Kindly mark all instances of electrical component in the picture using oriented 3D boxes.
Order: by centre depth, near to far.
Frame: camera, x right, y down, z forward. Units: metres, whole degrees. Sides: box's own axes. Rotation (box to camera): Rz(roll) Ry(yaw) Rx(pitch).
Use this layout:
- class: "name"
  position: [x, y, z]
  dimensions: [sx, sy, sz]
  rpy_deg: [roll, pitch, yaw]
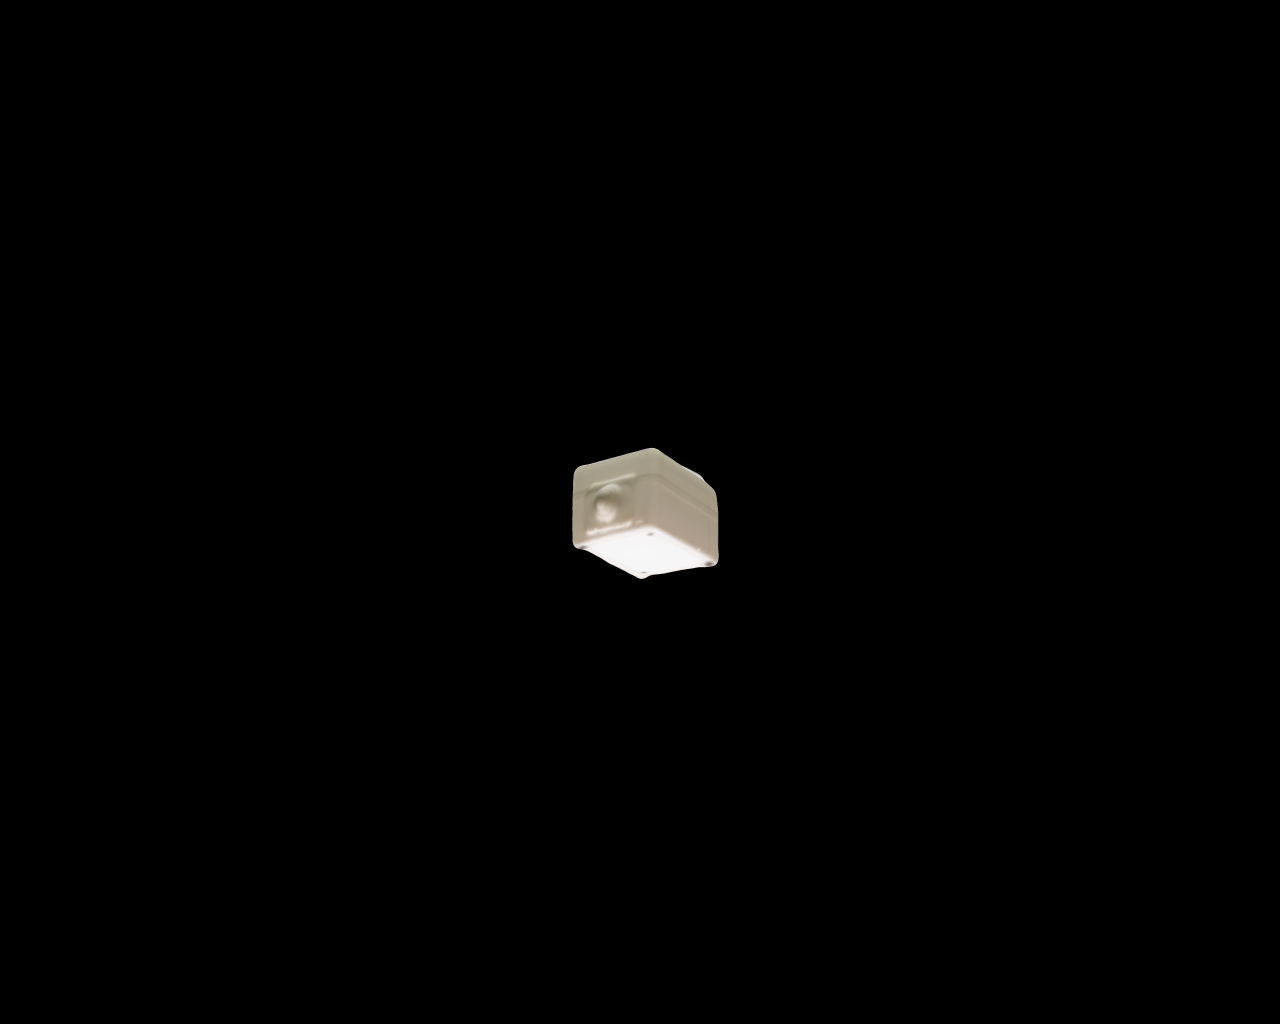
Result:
- class: "electrical component"
  position: [0.001, -0.003, 0.650]
  dimensions: [0.061, 0.061, 0.096]
  rpy_deg: [-13, -26, 29]
